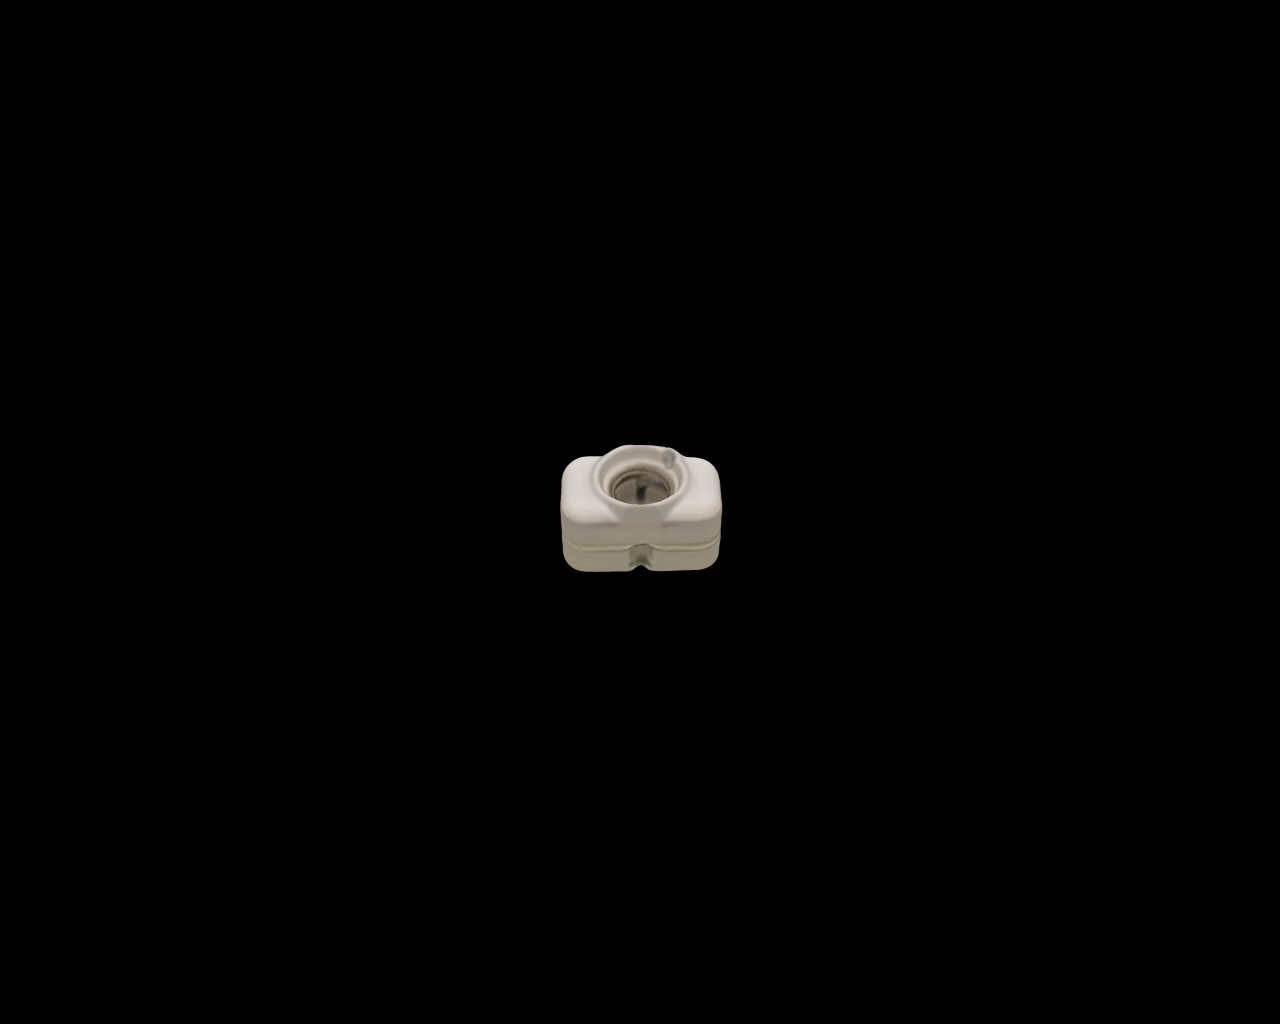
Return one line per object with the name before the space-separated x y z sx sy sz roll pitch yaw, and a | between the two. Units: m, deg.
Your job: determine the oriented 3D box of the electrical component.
electrical component | 0.001 -0.003 0.650 0.095 0.054 0.059 0 -43 0
